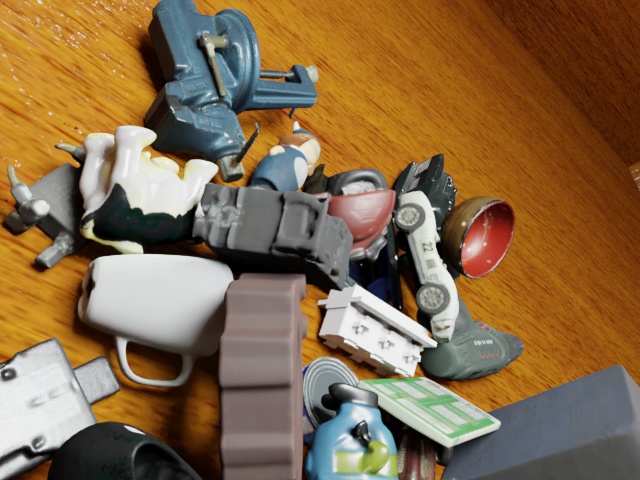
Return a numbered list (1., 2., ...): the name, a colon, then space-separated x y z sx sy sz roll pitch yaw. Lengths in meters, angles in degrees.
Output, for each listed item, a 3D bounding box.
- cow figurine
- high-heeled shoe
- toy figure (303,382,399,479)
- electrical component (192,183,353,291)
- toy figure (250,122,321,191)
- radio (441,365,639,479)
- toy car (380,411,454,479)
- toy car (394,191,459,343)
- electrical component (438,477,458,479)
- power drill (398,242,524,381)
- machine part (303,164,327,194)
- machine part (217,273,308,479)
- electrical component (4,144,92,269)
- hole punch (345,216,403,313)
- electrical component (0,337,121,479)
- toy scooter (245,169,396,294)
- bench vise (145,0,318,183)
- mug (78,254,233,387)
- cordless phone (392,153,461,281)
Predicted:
1. cow figurine: -0.133 -0.028 0.476 0.167 0.068 0.098 26 67 -59
2. high-heeled shoe: -0.062 0.197 0.340 0.248 0.145 0.086 39 40 -18
3. toy figure: 0.030 0.214 0.439 0.082 0.089 0.180 62 29 -57
4. electrical component: -0.034 0.003 0.483 0.134 0.115 0.058 51 50 -65
5. toy figure: -0.036 -0.097 0.677 0.058 0.064 0.154 28 42 5
6. radio: 0.258 0.234 0.604 0.073 0.229 0.131 55 31 -1
7. toy car: 0.083 0.247 0.513 0.089 0.053 0.202 12 43 7
8. toy car: 0.135 0.032 0.681 0.073 0.056 0.202 71 7 -60
9. electrical component: 0.122 0.272 0.555 0.021 0.063 0.094 43 36 -21
10. power drill: 0.201 0.099 0.781 0.232 0.086 0.207 -7 75 -48
11. machine part: 0.035 -0.052 0.739 0.138 0.039 0.084 29 52 -34
12. machine part: -0.039 0.109 0.419 0.056 0.179 0.179 0 52 0
13. electrical component: -0.209 -0.033 0.440 0.078 0.045 0.102 48 36 -7
14. hole punch: 0.057 0.026 0.674 0.115 0.092 0.142 68 12 -48
15. electrical component: -0.183 0.109 0.357 0.119 0.048 0.075 -14 74 -51
16. toy scooter: -0.001 -0.002 0.588 0.075 0.184 0.135 139 -59 -86
17. bench vise: -0.087 -0.174 0.624 0.240 0.129 0.224 -12 66 -41
18. mug: -0.137 0.060 0.432 0.107 0.081 0.109 17 77 -31
19. cordless phone: 0.197 -0.035 0.890 0.184 0.089 0.146 56 33 -18
